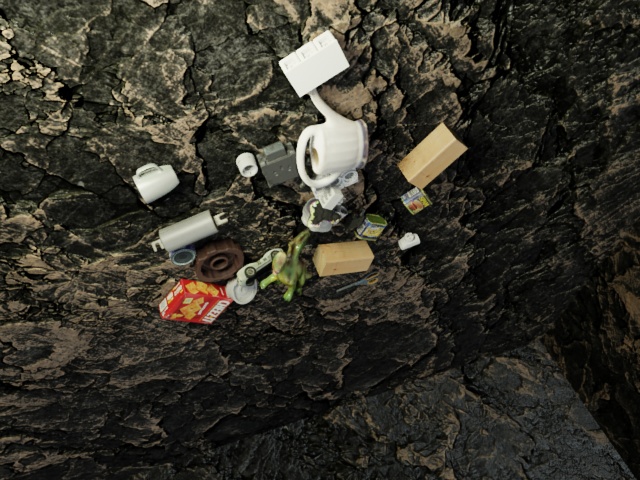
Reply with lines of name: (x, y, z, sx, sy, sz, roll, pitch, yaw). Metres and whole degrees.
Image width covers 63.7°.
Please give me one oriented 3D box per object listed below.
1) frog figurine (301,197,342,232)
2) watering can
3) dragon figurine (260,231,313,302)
frog figurine: (0.005, -0.088, 1.755, 0.137, 0.123, 0.159, -34, 180, -1)
watering can: (0.041, -0.304, 1.485, 0.225, 0.106, 0.339, -12, 129, -23)
dragon figurine: (-0.080, 0.079, 1.852, 0.239, 0.123, 0.414, -64, 165, 19)
